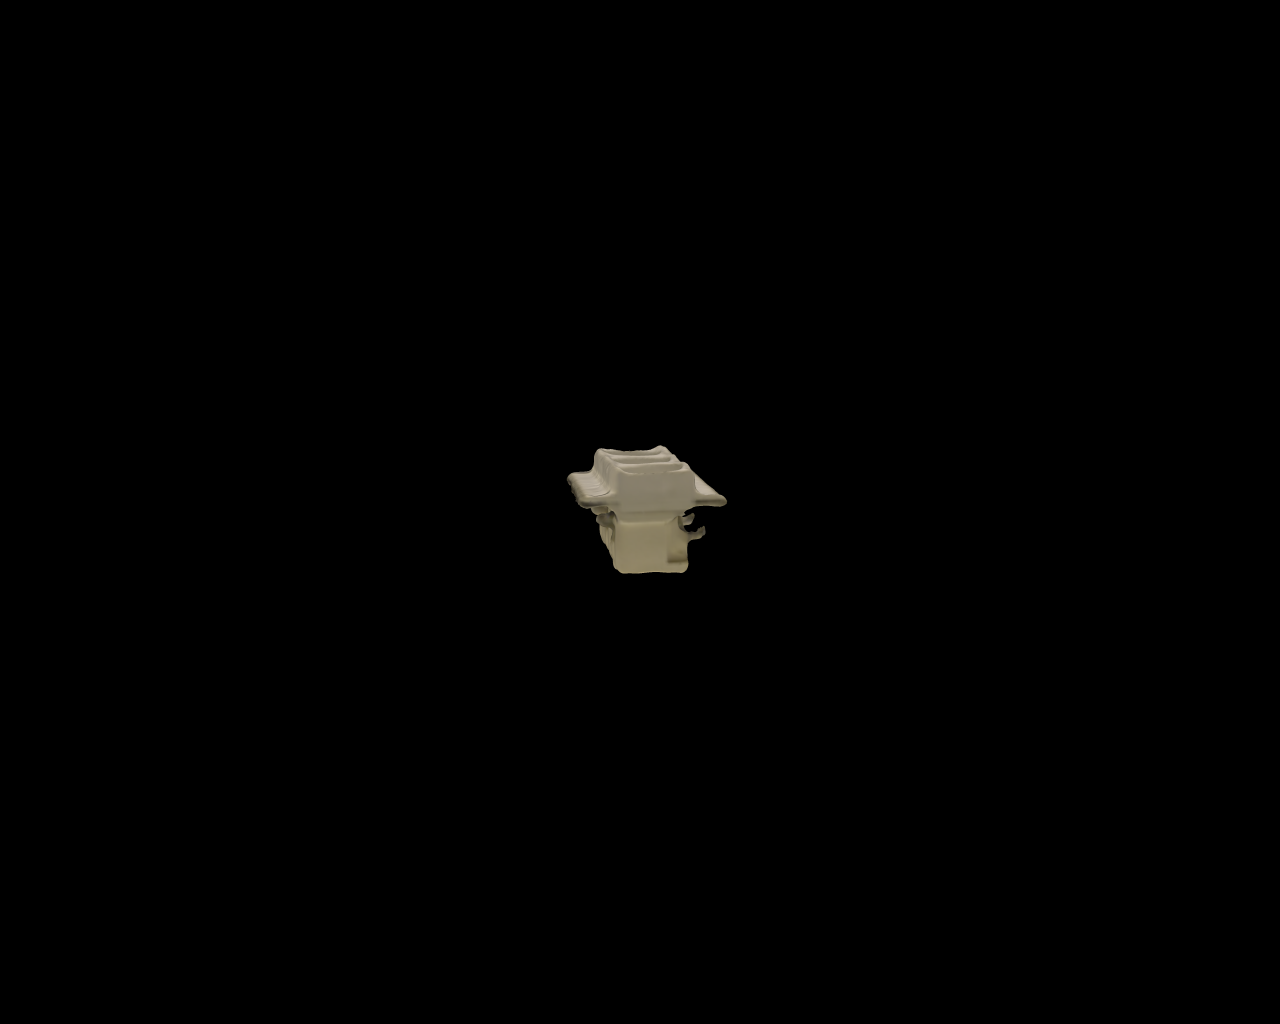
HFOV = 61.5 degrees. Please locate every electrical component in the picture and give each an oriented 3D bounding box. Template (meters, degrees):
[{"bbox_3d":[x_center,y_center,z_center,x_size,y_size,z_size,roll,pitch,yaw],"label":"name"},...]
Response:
[{"bbox_3d":[0.001,-0.003,0.650,0.079,0.063,0.121,-1,9,-7],"label":"electrical component"}]
